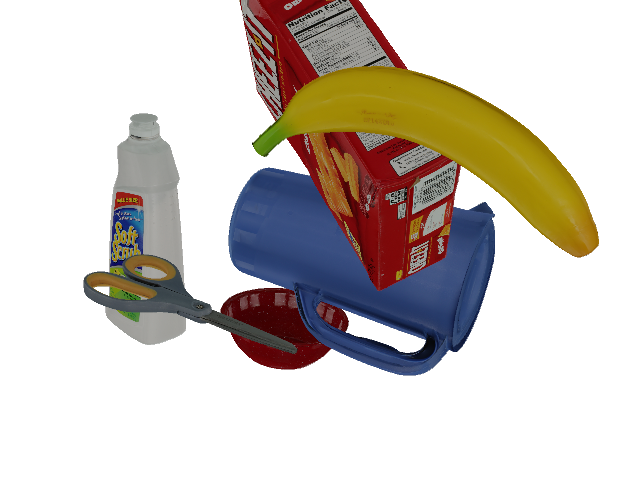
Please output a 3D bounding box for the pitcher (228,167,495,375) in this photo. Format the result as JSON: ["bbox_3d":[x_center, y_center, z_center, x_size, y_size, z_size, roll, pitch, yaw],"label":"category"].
[{"bbox_3d":[0.036,0.019,1.013,0.243,0.145,0.149,16,21,18],"label":"pitcher"}]

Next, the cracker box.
[{"bbox_3d":[0.018,-0.090,0.793,0.072,0.214,0.164,-27,-24,-10],"label":"cracker box"}]

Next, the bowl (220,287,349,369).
[{"bbox_3d":[-0.047,0.117,1.346,0.162,0.055,0.162,5,22,-2],"label":"bowl"}]

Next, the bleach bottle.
[{"bbox_3d":[-0.192,-0.017,1.156,0.067,0.251,0.103,-19,34,-36],"label":"bleach bottle"}]

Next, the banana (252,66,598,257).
[{"bbox_3d":[0.065,-0.053,0.588,0.198,0.070,0.037,19,15,9],"label":"banana"}]

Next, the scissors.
[{"bbox_3d":[-0.108,0.052,0.942,0.202,0.016,0.096,12,28,7],"label":"scissors"}]
